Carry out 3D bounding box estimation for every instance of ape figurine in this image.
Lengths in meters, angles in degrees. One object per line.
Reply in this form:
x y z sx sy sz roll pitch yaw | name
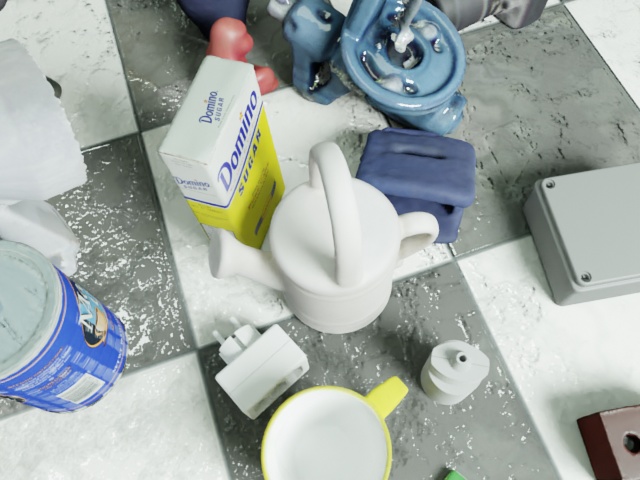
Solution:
-0.087 -0.188 0.588 0.076 0.092 0.077 -23 67 -7 | ape figurine

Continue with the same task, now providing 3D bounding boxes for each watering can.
0.005 0.004 0.443 0.173 0.194 0.100 -31 68 -11 | watering can

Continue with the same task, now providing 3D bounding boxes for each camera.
0.163 -0.294 0.621 0.137 0.101 0.143 -30 68 -10 | camera

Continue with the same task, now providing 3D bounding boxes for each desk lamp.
-0.276 -0.033 0.460 0.203 0.214 0.117 -37 69 -13 | desk lamp

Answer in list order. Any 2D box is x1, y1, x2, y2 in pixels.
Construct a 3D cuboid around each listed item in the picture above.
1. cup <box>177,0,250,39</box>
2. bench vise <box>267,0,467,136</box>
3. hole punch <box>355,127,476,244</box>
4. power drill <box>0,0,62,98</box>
-0.116 -0.275 0.627 0.091 0.095 0.117 -10 66 -2 | cup
0.040 -0.187 0.513 0.207 0.220 0.121 10 67 7 | bench vise
0.086 -0.061 0.525 0.108 0.091 0.101 9 67 7 | hole punch
-0.338 -0.199 0.539 0.229 0.208 0.076 25 69 13 | power drill
